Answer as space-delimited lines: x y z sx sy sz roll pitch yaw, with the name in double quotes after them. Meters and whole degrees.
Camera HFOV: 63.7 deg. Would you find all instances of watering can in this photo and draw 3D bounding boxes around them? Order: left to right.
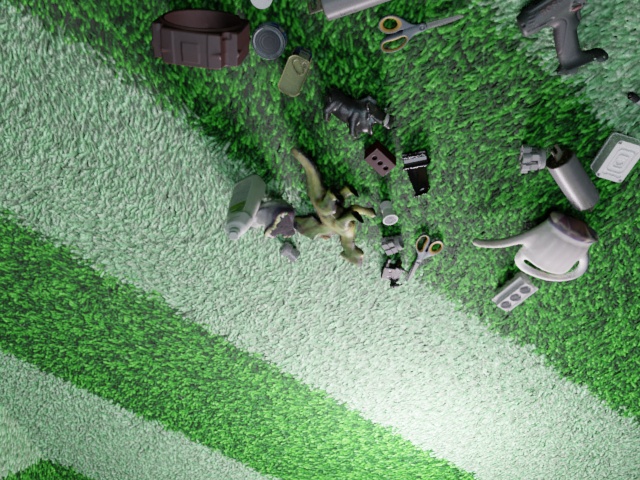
0.641 0.009 1.492 0.347 0.106 0.220 22 125 -9 "watering can"

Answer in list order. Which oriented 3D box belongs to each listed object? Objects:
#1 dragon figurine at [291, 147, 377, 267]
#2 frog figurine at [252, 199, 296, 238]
0.005 -0.076 1.518 0.407 0.125 0.239 44 128 -13 "dragon figurine"
-0.155 -0.080 1.522 0.161 0.139 0.120 36 133 35 "frog figurine"
